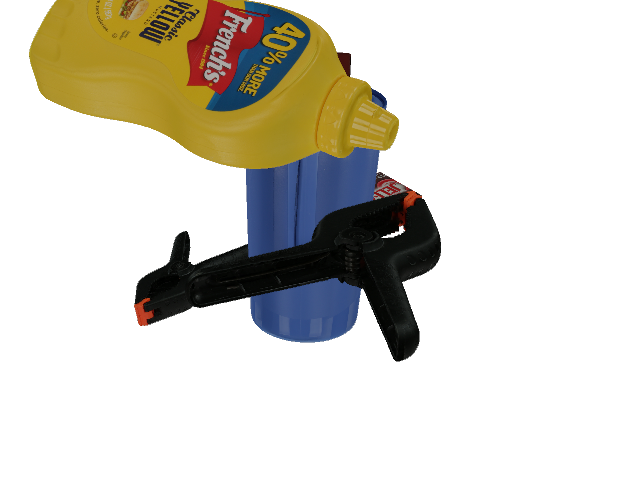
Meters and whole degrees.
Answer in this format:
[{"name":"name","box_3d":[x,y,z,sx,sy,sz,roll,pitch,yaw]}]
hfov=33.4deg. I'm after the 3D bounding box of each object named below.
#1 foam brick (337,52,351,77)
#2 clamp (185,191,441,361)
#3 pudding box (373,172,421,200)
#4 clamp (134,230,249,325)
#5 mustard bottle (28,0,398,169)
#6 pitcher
[{"name":"foam brick","box_3d":[-0.011,-0.180,1.158,0.078,0.051,0.053,0,11,-15]},{"name":"clamp","box_3d":[0.015,0.012,0.747,0.165,0.036,0.209,10,27,19]},{"name":"pudding box","box_3d":[0.073,-0.052,1.514,0.113,0.039,0.090,-23,38,-32]},{"name":"clamp","box_3d":[-0.146,0.041,1.221,0.120,0.039,0.171,-2,32,26]},{"name":"mustard bottle","box_3d":[-0.049,-0.087,0.560,0.192,0.096,0.058,22,-34,16]},{"name":"pitcher","box_3d":[-0.014,-0.024,1.020,0.149,0.243,0.145,-13,28,-32]}]
